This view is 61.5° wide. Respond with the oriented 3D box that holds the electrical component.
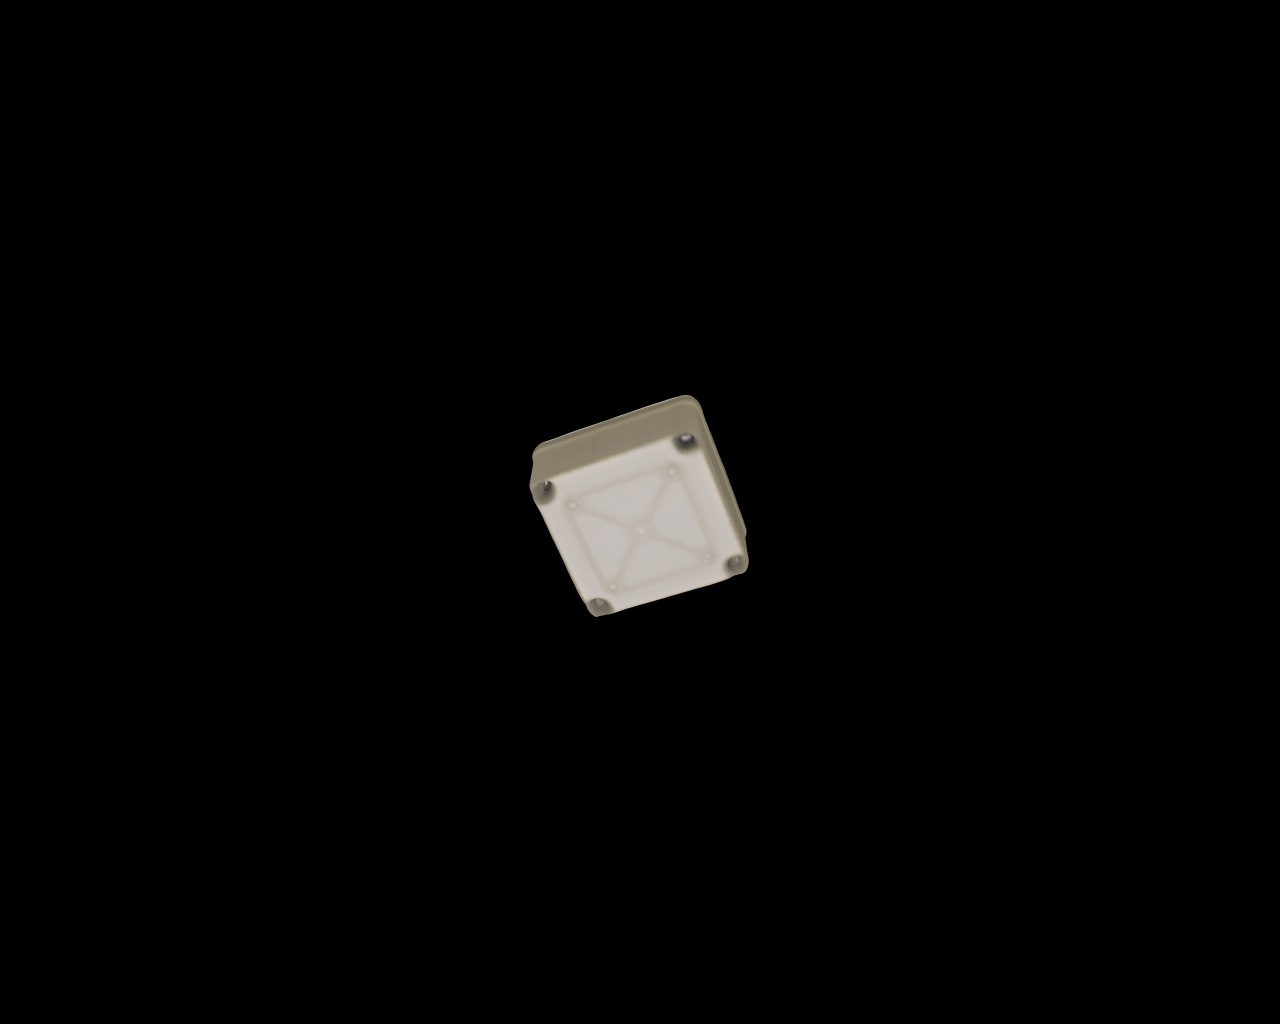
[{"bbox_3d":[0.001,-0.003,0.650,0.109,0.108,0.056,-18,28,10],"label":"electrical component"}]
